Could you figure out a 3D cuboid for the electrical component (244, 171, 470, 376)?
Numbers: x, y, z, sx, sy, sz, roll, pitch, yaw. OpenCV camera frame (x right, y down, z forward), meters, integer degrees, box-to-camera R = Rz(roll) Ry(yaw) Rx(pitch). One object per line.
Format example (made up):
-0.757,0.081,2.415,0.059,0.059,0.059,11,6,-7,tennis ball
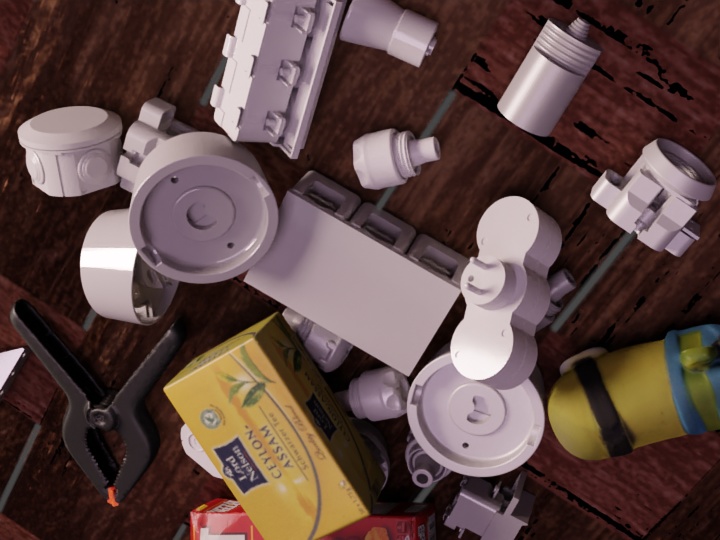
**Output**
0.000,0.000,0.844,0.150,0.061,0.089,30,118,2,electrical component

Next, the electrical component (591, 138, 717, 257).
0.213,-0.055,0.760,0.078,0.058,0.057,34,121,0,electrical component

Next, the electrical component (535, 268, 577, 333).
0.136,0.022,0.824,0.062,0.043,0.043,-36,99,25,electrical component

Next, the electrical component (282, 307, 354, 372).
-0.036,0.051,0.888,0.062,0.048,0.048,32,118,9,electrical component

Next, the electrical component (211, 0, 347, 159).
-0.062,-0.154,0.786,0.078,0.063,0.121,47,129,43,electrical component

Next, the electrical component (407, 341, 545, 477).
0.097,0.103,0.860,0.108,0.060,0.108,5,110,14,electrical component

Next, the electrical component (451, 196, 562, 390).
0.098,0.012,0.777,0.052,0.074,0.138,5,76,40,electrical component

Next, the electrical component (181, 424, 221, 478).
-0.113,0.139,0.945,0.080,0.051,0.080,6,115,14,electrical component

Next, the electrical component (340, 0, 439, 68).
0.023,-0.173,0.773,0.065,0.044,0.044,24,118,0,electrical component

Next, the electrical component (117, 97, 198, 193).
-0.151,-0.088,0.853,0.057,0.058,0.078,27,118,7,electrical component

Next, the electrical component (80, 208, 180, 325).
-0.179,-0.005,0.876,0.064,0.099,0.099,2,114,23,electrical component

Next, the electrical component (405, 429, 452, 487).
0.058,0.156,0.895,0.048,0.062,0.048,6,115,13,electrical component

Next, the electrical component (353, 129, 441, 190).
0.029,-0.085,0.808,0.062,0.043,0.043,-10,110,19,electrical component

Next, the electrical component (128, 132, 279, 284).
-0.118,-0.051,0.802,0.108,0.060,0.108,-6,124,-9,electrical component

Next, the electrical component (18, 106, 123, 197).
-0.229,-0.096,0.860,0.080,0.080,0.051,6,120,14,electrical component

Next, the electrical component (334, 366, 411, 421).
0.009,0.105,0.898,0.062,0.043,0.043,-14,108,23,electrical component

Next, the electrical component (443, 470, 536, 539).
0.108,0.205,0.913,0.064,0.042,0.081,26,117,6,electrical component

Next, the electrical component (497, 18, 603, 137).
0.135,-0.139,0.753,0.043,0.043,0.081,31,118,2,electrical component
